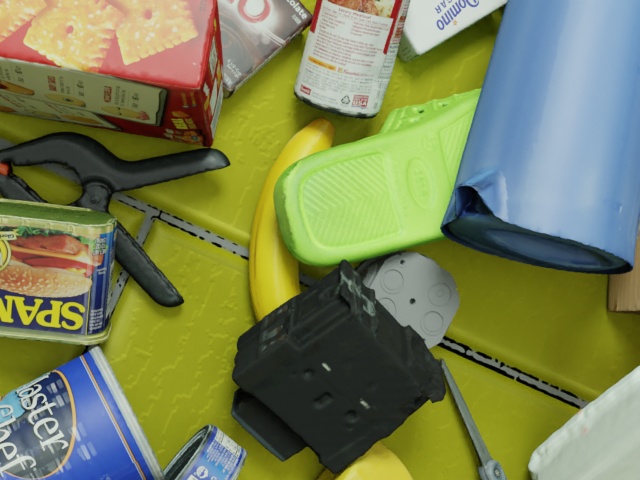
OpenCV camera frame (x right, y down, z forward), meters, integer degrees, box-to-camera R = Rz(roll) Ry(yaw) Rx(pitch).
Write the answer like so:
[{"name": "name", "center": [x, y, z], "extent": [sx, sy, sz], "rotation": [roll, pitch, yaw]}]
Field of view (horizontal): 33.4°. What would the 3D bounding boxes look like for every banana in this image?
[{"name": "banana", "center": [-0.021, 0.005, 0.802], "extent": [0.069, 0.037, 0.198], "rotation": [1, 87, -31]}]

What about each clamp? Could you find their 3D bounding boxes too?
[{"name": "clamp", "center": [-0.157, -0.020, 0.769], "extent": [0.171, 0.039, 0.120], "rotation": [10, 89, -7]}]

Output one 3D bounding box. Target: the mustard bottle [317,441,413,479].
[{"name": "mustard bottle", "center": [0.072, 0.243, 0.792], "extent": [0.191, 0.058, 0.096], "rotation": [45, 63, -7]}]

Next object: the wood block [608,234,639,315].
[{"name": "wood block", "center": [0.295, -0.041, 0.851], "extent": [0.090, 0.091, 0.206], "rotation": [6, 85, -13]}]

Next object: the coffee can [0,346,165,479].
[{"name": "coffee can", "center": [-0.189, 0.148, 0.714], "extent": [0.140, 0.103, 0.103], "rotation": [-27, 92, -14]}]

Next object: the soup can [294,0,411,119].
[{"name": "soup can", "center": [0.024, -0.148, 0.788], "extent": [0.068, 0.068, 0.102], "rotation": [11, 110, -13]}]

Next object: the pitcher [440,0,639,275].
[{"name": "pitcher", "center": [0.182, -0.099, 0.754], "extent": [0.145, 0.149, 0.243], "rotation": [14, 82, 6]}]

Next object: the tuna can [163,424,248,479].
[{"name": "tuna can", "center": [-0.090, 0.171, 0.745], "extent": [0.033, 0.086, 0.086], "rotation": [40, 78, -6]}]

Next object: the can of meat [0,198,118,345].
[{"name": "can of meat", "center": [-0.191, 0.020, 0.730], "extent": [0.102, 0.057, 0.084], "rotation": [7, 103, -5]}]

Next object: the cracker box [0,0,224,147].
[{"name": "cracker box", "center": [-0.171, -0.125, 0.688], "extent": [0.213, 0.164, 0.072], "rotation": [10, 83, -1]}]

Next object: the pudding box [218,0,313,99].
[{"name": "pudding box", "center": [-0.075, -0.176, 0.799], "extent": [0.090, 0.039, 0.113], "rotation": [-44, 97, -13]}]

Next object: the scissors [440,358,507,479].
[{"name": "scissors", "center": [0.128, 0.195, 0.809], "extent": [0.202, 0.016, 0.096], "rotation": [57, 37, -5]}]

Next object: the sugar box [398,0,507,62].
[{"name": "sugar box", "center": [0.063, -0.237, 0.834], "extent": [0.093, 0.048, 0.176], "rotation": [-31, 97, -13]}]
